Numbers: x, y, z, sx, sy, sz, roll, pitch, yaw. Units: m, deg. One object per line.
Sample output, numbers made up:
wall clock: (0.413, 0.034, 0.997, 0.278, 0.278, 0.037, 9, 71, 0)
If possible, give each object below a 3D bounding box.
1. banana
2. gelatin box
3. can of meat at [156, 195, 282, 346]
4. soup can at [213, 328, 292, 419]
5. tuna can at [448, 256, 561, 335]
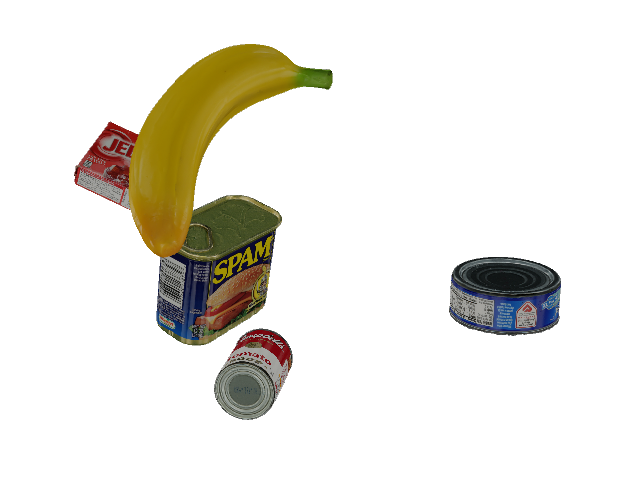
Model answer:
banana: (-0.062, -0.065, 0.600, 0.070, 0.037, 0.197, 19, 44, 17)
gelatin box: (-0.181, -0.068, 1.027, 0.089, 0.073, 0.030, 26, -45, -1)
can of meat: (-0.081, 0.023, 0.831, 0.058, 0.084, 0.101, 27, 34, 27)
soup can: (-0.073, 0.146, 1.170, 0.068, 0.068, 0.102, 0, 16, 9)
tuna can: (0.144, 0.042, 0.832, 0.086, 0.034, 0.086, 0, 19, 0)
